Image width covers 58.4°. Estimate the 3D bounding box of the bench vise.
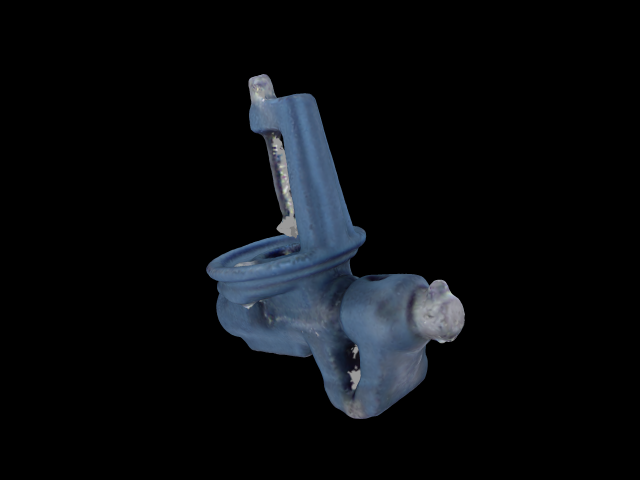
[{"bbox_3d":[0.009,-0.002,0.410,0.206,0.220,0.122,9,22,22],"label":"bench vise"}]
